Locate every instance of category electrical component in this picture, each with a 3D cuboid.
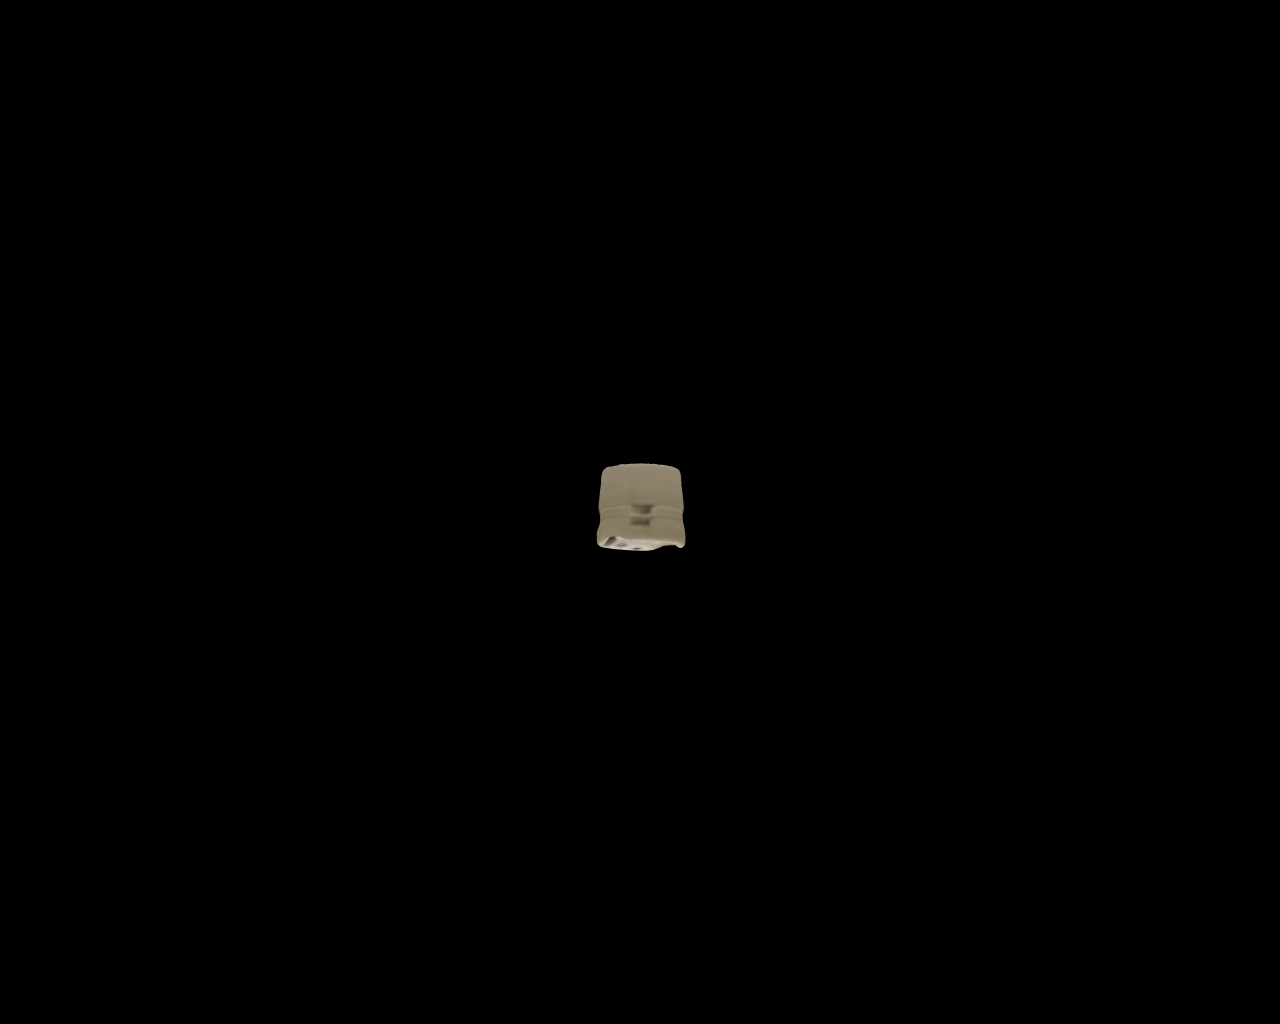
[{"bbox_3d":[0.001,-0.003,0.650,0.055,0.047,0.055,0,-9,0],"label":"electrical component"}]
